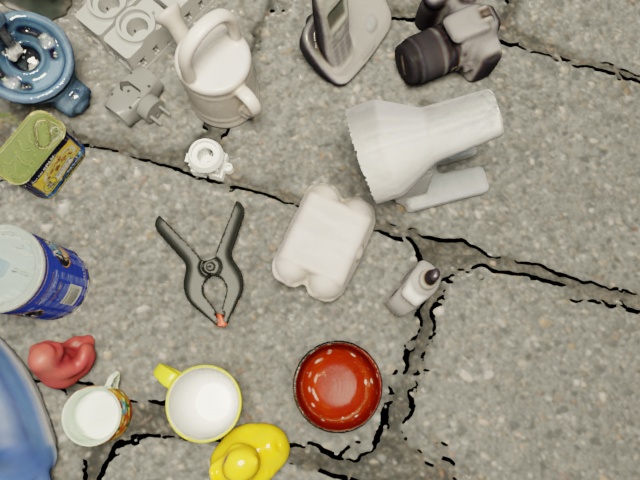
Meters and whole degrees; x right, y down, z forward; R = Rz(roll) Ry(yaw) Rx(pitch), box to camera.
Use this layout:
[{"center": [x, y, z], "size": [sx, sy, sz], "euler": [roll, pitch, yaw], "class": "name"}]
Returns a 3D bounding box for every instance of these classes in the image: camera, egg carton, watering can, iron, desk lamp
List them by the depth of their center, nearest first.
[{"center": [-0.419, 0.207, 0.680], "size": [0.118, 0.141, 0.258], "euler": [-24, 80, -6], "class": "iron"}, {"center": [0.131, -0.113, 0.721], "size": [0.203, 0.213, 0.118], "euler": [-15, 79, -4], "class": "desk lamp"}, {"center": [-0.144, -0.233, 0.747], "size": [0.173, 0.194, 0.101], "euler": [24, 79, 3], "class": "watering can"}, {"center": [0.007, 0.003, 0.768], "size": [0.107, 0.069, 0.150], "euler": [23, 79, 3], "class": "egg carton"}, {"center": [0.173, -0.292, 0.815], "size": [0.137, 0.101, 0.143], "euler": [-24, 80, -6], "class": "camera"}]

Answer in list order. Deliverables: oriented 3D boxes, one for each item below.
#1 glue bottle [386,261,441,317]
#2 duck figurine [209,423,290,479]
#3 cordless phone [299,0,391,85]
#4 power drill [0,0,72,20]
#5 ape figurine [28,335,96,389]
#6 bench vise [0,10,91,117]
[{"center": [0.124, 0.055, 0.708], "size": [0.037, 0.173, 0.078], "euler": [38, 80, 6], "class": "glue bottle"}, {"center": [-0.089, 0.270, 0.705], "size": [0.104, 0.086, 0.077], "euler": [-20, 80, -5], "class": "duck figurine"}, {"center": [0.038, -0.311, 0.772], "size": [0.094, 0.185, 0.148], "euler": [33, 80, 5], "class": "cordless phone"}, {"center": [-0.431, -0.392, 0.763], "size": [0.229, 0.208, 0.076], "euler": [24, 79, 3], "class": "power drill"}, {"center": [-0.332, 0.149, 0.719], "size": [0.078, 0.092, 0.076], "euler": [22, 79, 3], "class": "ape figurine"}, {"center": [-0.420, -0.252, 0.730], "size": [0.207, 0.220, 0.121], "euler": [16, 79, 2], "class": "bench vise"}]
